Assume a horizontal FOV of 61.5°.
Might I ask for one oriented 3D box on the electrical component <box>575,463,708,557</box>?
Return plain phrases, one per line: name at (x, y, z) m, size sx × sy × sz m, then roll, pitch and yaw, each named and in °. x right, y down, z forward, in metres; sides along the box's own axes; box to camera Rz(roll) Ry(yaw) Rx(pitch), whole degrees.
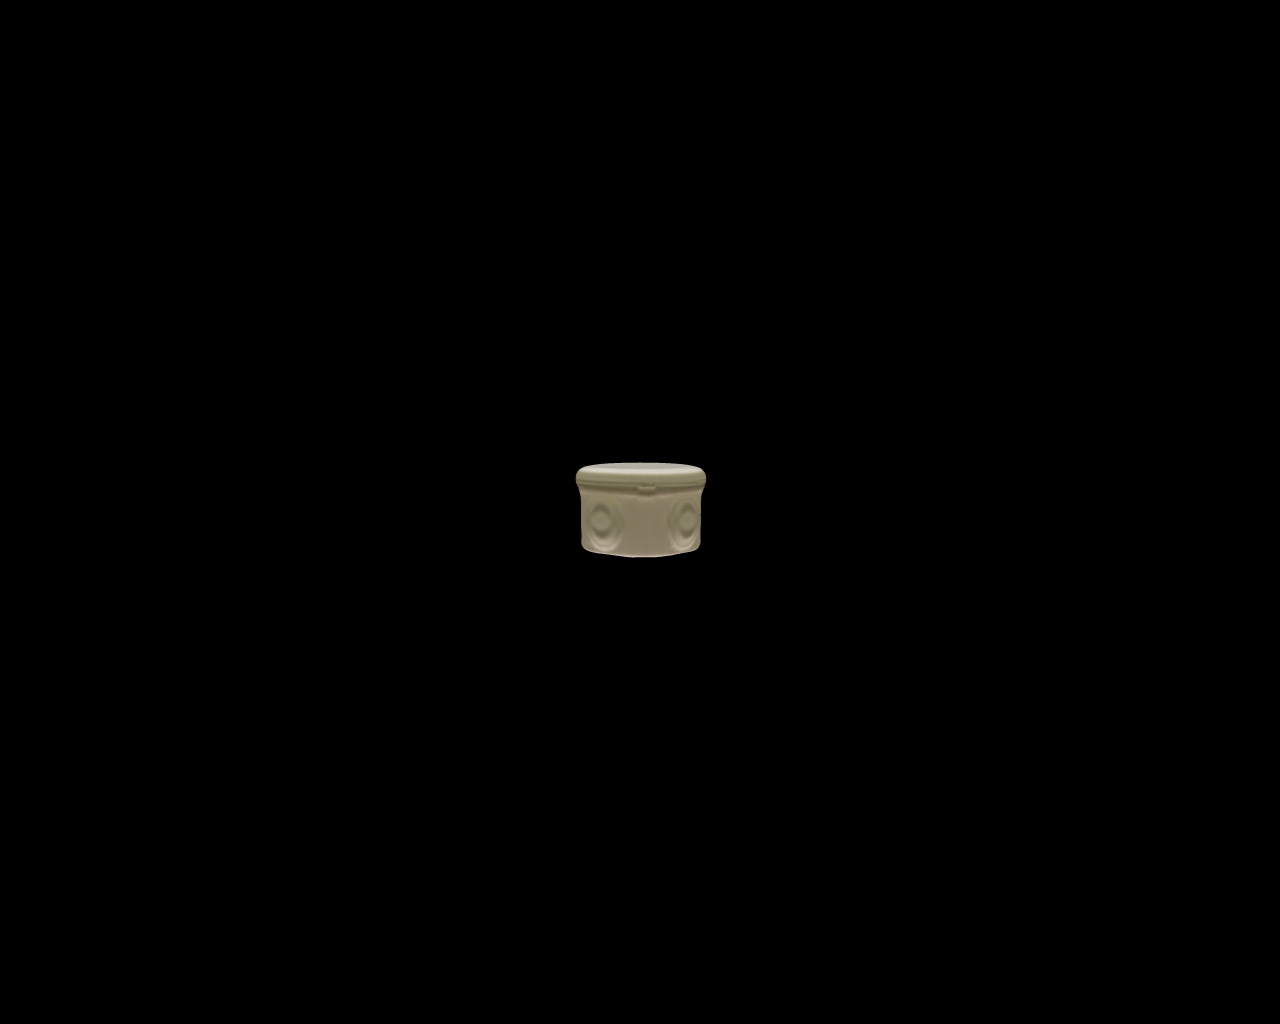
electrical component at (0.001, -0.003, 0.650) m, size 0.080 × 0.051 × 0.080 m, roll 0°, pitch 6°, yaw 0°
